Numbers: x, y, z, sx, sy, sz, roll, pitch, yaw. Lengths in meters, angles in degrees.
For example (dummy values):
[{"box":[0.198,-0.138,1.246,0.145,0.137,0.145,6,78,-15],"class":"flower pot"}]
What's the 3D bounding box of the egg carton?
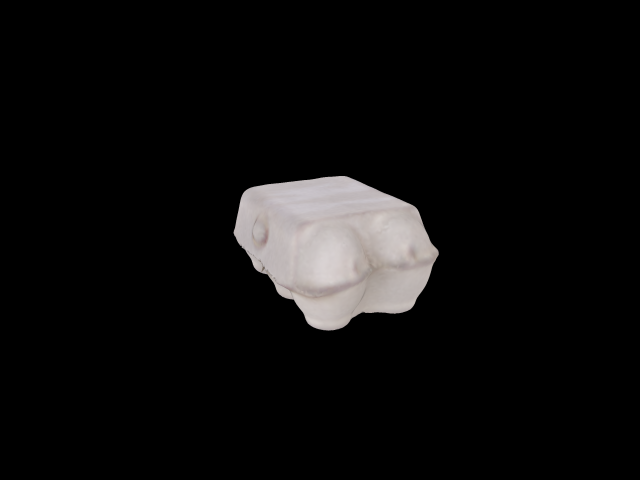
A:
[{"box":[0.004,0.001,0.400,0.107,0.069,0.150,-10,22,-26],"class":"egg carton"}]
